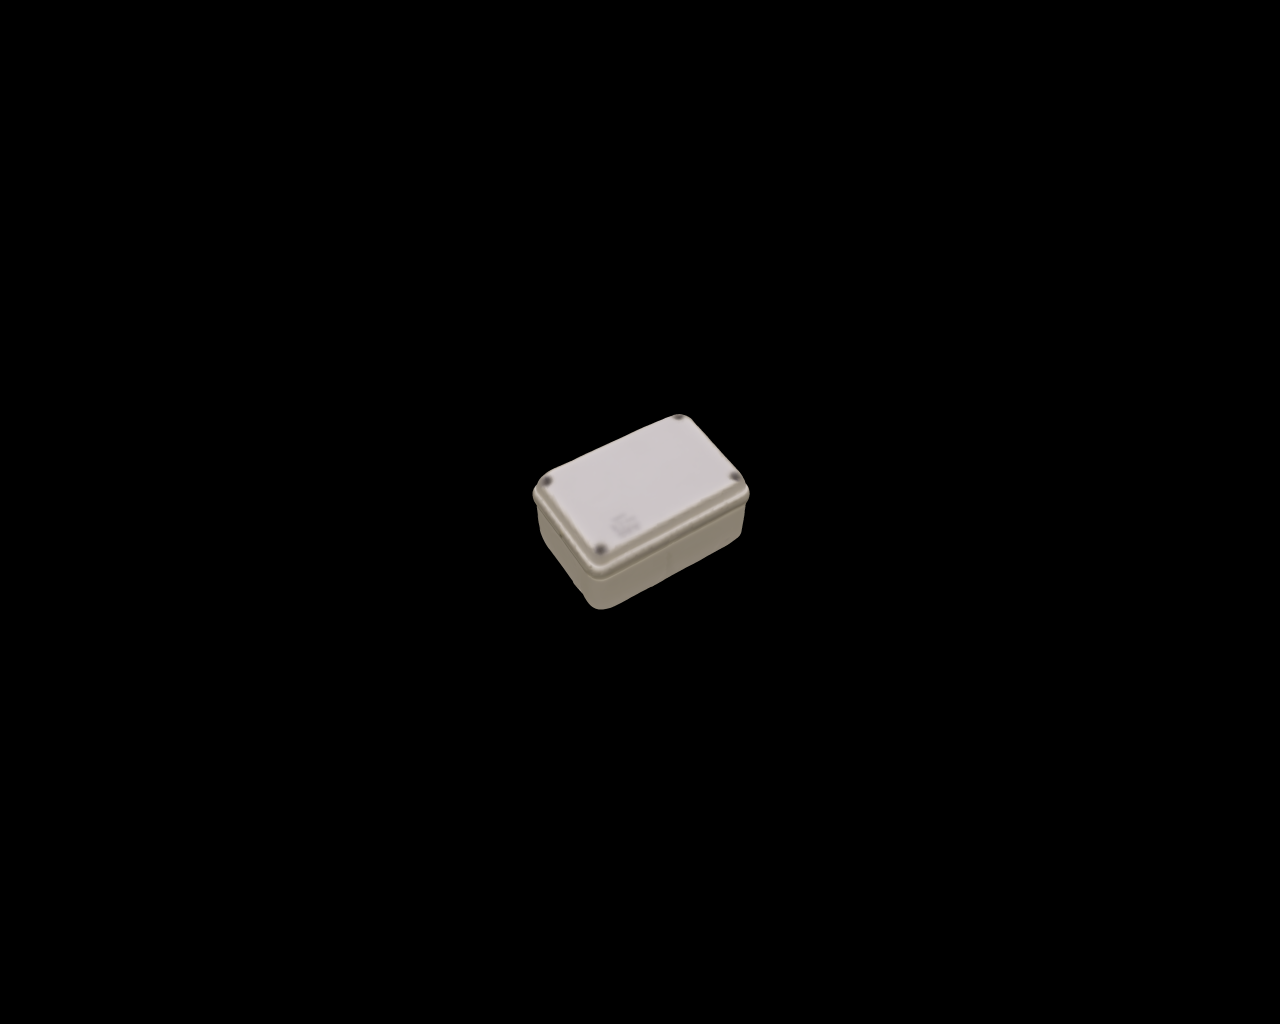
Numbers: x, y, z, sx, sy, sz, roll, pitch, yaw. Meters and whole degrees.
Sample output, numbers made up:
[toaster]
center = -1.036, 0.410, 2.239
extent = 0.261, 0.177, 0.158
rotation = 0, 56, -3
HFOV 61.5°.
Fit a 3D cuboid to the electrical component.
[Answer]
[electrical component]
center = 0.001, -0.003, 0.650
extent = 0.113, 0.078, 0.057
rotation = -27, -33, -19
